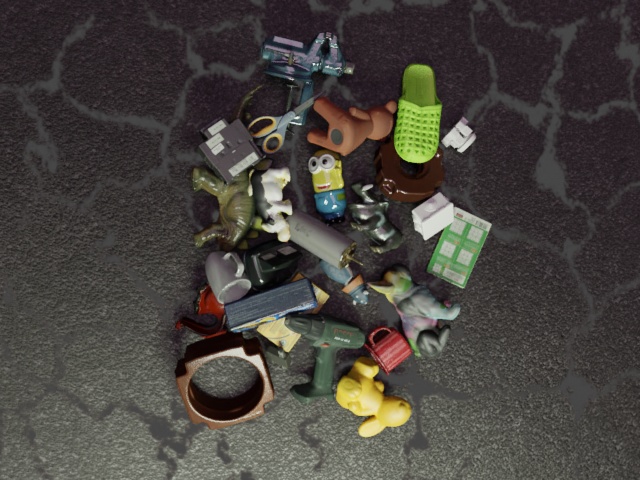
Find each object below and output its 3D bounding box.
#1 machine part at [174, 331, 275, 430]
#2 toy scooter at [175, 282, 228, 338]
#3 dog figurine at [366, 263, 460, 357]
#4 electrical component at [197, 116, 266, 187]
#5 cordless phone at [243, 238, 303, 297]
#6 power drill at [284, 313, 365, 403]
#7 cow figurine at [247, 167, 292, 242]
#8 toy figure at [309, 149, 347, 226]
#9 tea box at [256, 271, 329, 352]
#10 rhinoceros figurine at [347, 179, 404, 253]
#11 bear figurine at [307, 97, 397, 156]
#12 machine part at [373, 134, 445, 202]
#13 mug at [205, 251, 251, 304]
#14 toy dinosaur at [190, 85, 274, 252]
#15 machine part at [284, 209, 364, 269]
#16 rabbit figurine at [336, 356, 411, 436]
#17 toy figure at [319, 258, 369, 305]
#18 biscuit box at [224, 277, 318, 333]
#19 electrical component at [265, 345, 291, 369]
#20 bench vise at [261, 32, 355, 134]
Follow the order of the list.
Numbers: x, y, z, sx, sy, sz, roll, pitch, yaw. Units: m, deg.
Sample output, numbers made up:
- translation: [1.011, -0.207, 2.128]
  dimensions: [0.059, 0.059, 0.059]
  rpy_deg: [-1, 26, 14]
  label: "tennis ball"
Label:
- translation: [-0.218, 0.320, 1.240]
  dimensions: [0.201, 0.087, 0.200]
  rpy_deg: [-17, 112, -6]
  label: "machine part"
- translation: [-0.266, 0.172, 1.266]
  dimensions: [0.135, 0.075, 0.183]
  rpy_deg: [11, 99, -7]
  label: "toy scooter"
- translation: [0.208, 0.164, 1.297]
  dimensions: [0.219, 0.108, 0.191]
  rpy_deg: [22, 91, -1]
  label: "dog figurine"
- translation: [-0.202, -0.202, 1.180]
  dimensions: [0.115, 0.058, 0.134]
  rpy_deg: [-37, 99, -16]
  label: "electrical component"
- translation: [-0.126, 0.096, 1.279]
  dimensions: [0.089, 0.146, 0.184]
  rpy_deg: [35, 123, 25]
  label: "cordless phone"
- translation: [-0.009, 0.270, 1.257]
  dimensions: [0.232, 0.086, 0.207]
  rpy_deg: [8, 95, -37]
  label: "power drill"
- translation: [-0.111, -0.078, 1.204]
  dimensions: [0.098, 0.068, 0.167]
  rpy_deg: [-3, 93, -10]
  label: "cow figurine"
- translation: [0.020, -0.127, 1.288]
  dimensions: [0.082, 0.089, 0.180]
  rpy_deg: [-13, 100, -1]
  label: "toy figure"
- translation: [-0.066, 0.170, 1.288]
  dimensions: [0.098, 0.068, 0.169]
  rpy_deg: [39, 88, -5]
  label: "tea box"
- translation: [0.131, -0.056, 1.301]
  dimensions: [0.112, 0.073, 0.190]
  rpy_deg: [-34, 94, -2]
  label: "rhinoceros figurine"
- translation: [0.084, -0.278, 1.264]
  dimensions: [0.132, 0.120, 0.196]
  rpy_deg: [34, 44, 24]
  label: "bear figurine"
- translation: [0.215, -0.176, 1.291]
  dimensions: [0.179, 0.056, 0.179]
  rpy_deg: [3, 73, -9]
  label: "machine part"
- translation: [-0.211, 0.069, 1.195]
  dimensions: [0.081, 0.109, 0.107]
  rpy_deg: [-12, 51, -39]
  label: "mug"
- translation: [-0.201, -0.125, 1.260]
  dimensions: [0.199, 0.105, 0.470]
  rpy_deg: [-1, 100, -13]
  label: "toy dinosaur"
- translation: [-0.003, -0.004, 1.256]
  dimensions: [0.243, 0.079, 0.079]
  rpy_deg: [31, 88, 19]
  label: "machine part"
- translation: [0.127, 0.387, 1.263]
  dimensions: [0.173, 0.122, 0.162]
  rpy_deg: [21, 119, 20]
  label: "rabbit figurine"
- translation: [0.065, 0.090, 1.302]
  dimensions: [0.154, 0.064, 0.058]
  rpy_deg: [45, 66, -4]
  label: "toy figure"
- translation: [-0.108, 0.147, 1.206]
  dimensions: [0.203, 0.059, 0.063]
  rpy_deg: [-18, 71, -3]
  label: "biscuit box"
- translation: [-0.101, 0.274, 1.272]
  dimensions: [0.063, 0.093, 0.021]
  rpy_deg: [21, 57, 18]
  label: "electrical component"
- translation: [-0.038, -0.371, 1.267]
  dimensions: [0.224, 0.129, 0.240]
  rpy_deg: [8, 110, -14]
  label: "bench vise"
